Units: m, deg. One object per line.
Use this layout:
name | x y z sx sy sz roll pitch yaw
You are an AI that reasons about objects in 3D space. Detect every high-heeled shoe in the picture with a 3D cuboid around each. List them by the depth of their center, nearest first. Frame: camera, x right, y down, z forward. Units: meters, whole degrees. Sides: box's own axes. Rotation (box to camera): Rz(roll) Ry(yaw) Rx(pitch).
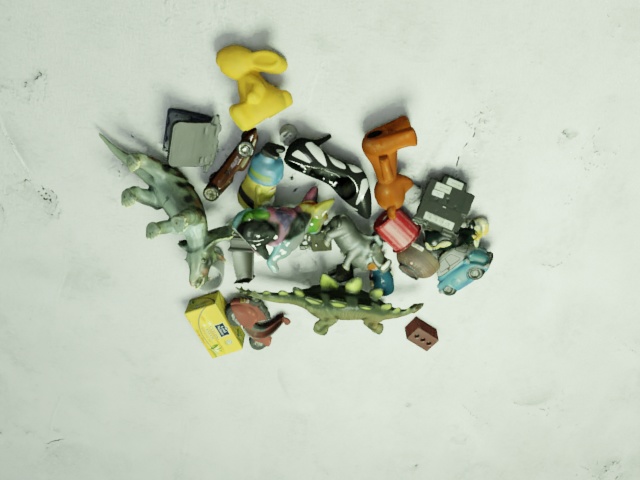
high-heeled shoe | 0.023 -0.126 1.214 0.086 0.145 0.248 -13 112 55

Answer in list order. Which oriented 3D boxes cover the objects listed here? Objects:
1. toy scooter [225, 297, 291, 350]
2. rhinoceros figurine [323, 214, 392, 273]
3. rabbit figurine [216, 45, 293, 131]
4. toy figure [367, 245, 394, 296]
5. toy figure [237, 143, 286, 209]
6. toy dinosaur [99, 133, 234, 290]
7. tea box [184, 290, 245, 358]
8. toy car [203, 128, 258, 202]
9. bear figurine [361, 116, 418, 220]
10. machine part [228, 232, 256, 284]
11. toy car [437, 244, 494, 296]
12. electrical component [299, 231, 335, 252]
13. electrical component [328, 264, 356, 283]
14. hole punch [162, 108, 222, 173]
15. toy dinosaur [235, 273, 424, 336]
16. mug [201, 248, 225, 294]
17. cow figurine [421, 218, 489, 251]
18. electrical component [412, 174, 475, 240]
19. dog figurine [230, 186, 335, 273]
toy scooter | -0.161 0.214 1.452 0.135 0.075 0.183 -24 120 14
rhinoceros figurine | 0.091 0.012 1.282 0.112 0.073 0.190 -41 110 18
rabbit figurine | -0.144 -0.332 1.120 0.162 0.122 0.173 -31 96 14
toy figure | 0.147 0.073 1.376 0.058 0.064 0.154 3 124 44
toy figure | -0.134 -0.142 1.238 0.089 0.082 0.180 43 133 26
toy dinosaur | -0.336 -0.090 1.232 0.131 0.192 0.405 -36 77 20
tea box | -0.284 0.232 1.467 0.098 0.068 0.169 -20 117 12
toy car | -0.199 -0.169 1.224 0.053 0.089 0.202 37 113 -16
bear figurine | 0.170 -0.157 1.206 0.132 0.120 0.195 -20 116 9
machine part | -0.182 0.045 1.305 0.084 0.039 0.138 3 119 -7
toy car | 0.349 0.061 1.352 0.161 0.109 0.103 -39 90 32
electrical component | -0.001 -0.003 1.341 0.102 0.045 0.078 1 119 0
electrical component | 0.064 0.084 1.379 0.094 0.063 0.021 -17 118 11
hole punch | -0.292 -0.228 1.204 0.116 0.092 0.142 -2 122 -33
toy dinosaur | 0.030 0.157 1.356 0.472 0.105 0.198 0 148 0
mug | -0.276 0.074 1.354 0.081 0.107 0.109 7 124 -2
cow figurine | 0.332 -0.015 1.302 0.167 0.098 0.068 -8 113 5
electrical component | 0.291 -0.083 1.251 0.115 0.058 0.134 26 81 6
dog figurine | -0.074 -0.049 1.222 0.219 0.109 0.191 -44 136 -9
